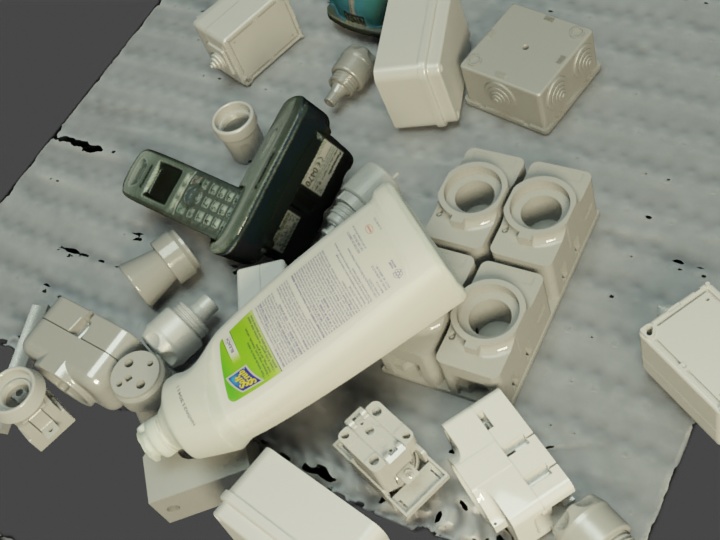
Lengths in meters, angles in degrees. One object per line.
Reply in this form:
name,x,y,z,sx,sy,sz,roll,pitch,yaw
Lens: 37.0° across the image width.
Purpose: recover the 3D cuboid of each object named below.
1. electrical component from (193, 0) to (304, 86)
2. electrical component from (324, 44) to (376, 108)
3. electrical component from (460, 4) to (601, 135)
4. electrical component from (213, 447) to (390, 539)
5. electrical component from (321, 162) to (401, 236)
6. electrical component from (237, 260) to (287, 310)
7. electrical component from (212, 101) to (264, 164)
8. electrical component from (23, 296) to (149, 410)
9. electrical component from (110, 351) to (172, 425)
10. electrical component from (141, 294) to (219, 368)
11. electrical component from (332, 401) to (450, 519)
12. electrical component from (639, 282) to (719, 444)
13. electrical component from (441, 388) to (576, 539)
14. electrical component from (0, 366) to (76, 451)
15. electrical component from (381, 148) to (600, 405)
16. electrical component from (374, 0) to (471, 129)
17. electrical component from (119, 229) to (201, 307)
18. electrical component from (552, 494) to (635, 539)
electrical component,-0.115,-0.230,1.041,0.096,0.061,0.061,-44,55,-14
electrical component,-0.012,-0.175,0.987,0.035,0.035,0.061,23,69,30
electrical component,0.146,-0.175,0.926,0.100,0.048,0.099,28,69,32
electrical component,-0.035,0.181,0.721,0.113,0.078,0.057,29,66,32
electrical component,-0.001,-0.055,0.896,0.078,0.040,0.040,-45,55,-14
electrical component,-0.049,0.027,0.839,0.077,0.065,0.047,-13,54,9
electrical component,-0.108,-0.124,0.975,0.040,0.046,0.040,-9,54,12
electrical component,-0.223,0.071,0.874,0.095,0.053,0.059,23,66,30
electrical component,-0.164,0.094,0.838,0.045,0.055,0.045,-9,54,12
electrical component,-0.143,0.046,0.871,0.062,0.043,0.043,-44,55,-15
electrical component,0.018,0.128,0.750,0.042,0.063,0.081,-43,55,-12
electrical component,0.235,0.060,0.726,0.062,0.061,0.096,-34,53,-7
electrical component,0.098,0.136,0.726,0.056,0.050,0.089,-32,53,-5
electrical component,-0.266,0.108,0.861,0.048,0.055,0.066,-44,55,-13
electrical component,0.096,0.000,0.814,0.105,0.060,0.186,16,63,27
electrical component,0.057,-0.188,0.946,0.057,0.078,0.113,-2,56,20
electrical component,-0.169,-0.002,0.912,0.055,0.045,0.045,-38,54,-10
electrical component,0.156,0.177,0.683,0.043,0.043,0.062,-38,55,-10
